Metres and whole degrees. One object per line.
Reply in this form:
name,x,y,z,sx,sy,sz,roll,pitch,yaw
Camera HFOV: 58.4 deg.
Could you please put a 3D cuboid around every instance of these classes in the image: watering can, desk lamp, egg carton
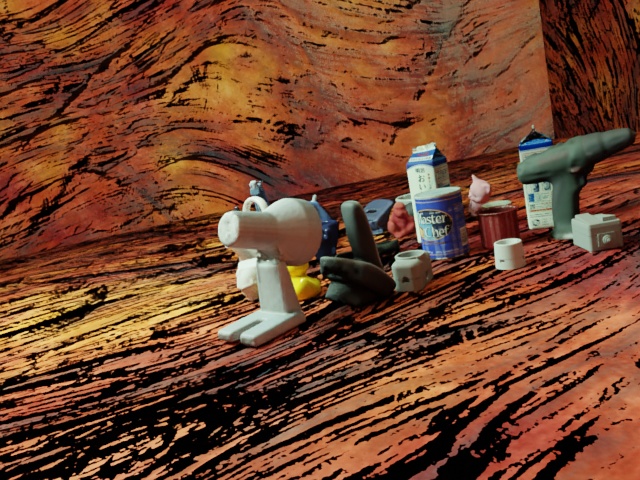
watering can,-0.145,-0.007,1.370,0.100,0.194,0.173,-6,11,27
desk lamp,-0.086,0.043,0.972,0.117,0.214,0.204,-2,13,40
egg carton,-0.126,0.079,1.234,0.107,0.069,0.150,-12,10,-7

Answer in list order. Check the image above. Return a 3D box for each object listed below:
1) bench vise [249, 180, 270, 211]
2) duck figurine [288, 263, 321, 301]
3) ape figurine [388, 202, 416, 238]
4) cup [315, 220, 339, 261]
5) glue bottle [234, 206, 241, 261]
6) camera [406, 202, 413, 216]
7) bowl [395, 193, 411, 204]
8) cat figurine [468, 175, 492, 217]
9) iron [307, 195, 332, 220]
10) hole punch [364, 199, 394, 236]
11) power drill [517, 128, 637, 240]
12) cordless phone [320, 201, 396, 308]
bench vise,-0.170,-0.066,1.651,0.121,0.220,0.207,-13,10,-11
duck figurine,-0.042,0.070,1.144,0.077,0.086,0.104,-13,10,-12
ape figurine,0.218,-0.058,1.553,0.077,0.092,0.076,-10,10,4
cup,0.013,0.005,1.418,0.092,0.095,0.117,-13,10,-13
glue bottle,-0.195,-0.001,1.454,0.037,0.173,0.078,-15,11,-23
camera,0.307,-0.092,1.620,0.136,0.101,0.143,-8,11,18
bowl,0.320,-0.107,1.764,0.167,0.075,0.167,-11,10,2
cat figurine,0.453,-0.131,1.630,0.067,0.118,0.128,-10,10,7
iron,-0.049,-0.038,1.589,0.118,0.141,0.259,-6,11,26
hole punch,0.160,-0.066,1.664,0.101,0.091,0.108,-19,13,-38
power drill,0.527,-0.110,1.172,0.228,0.208,0.076,-4,13,36
cordless phone,0.056,0.018,1.041,0.094,0.185,0.147,-18,12,-35
